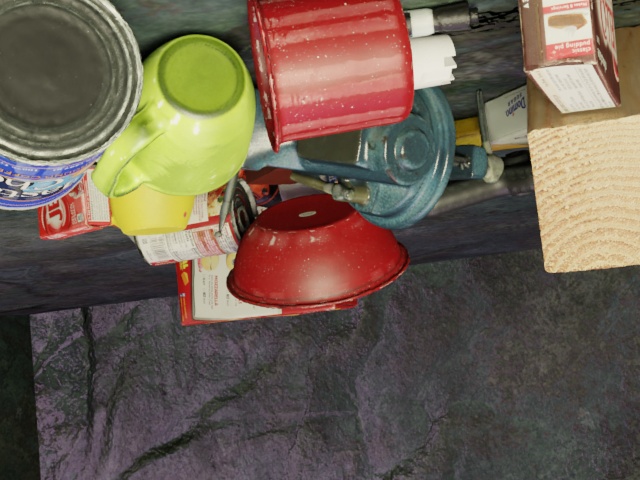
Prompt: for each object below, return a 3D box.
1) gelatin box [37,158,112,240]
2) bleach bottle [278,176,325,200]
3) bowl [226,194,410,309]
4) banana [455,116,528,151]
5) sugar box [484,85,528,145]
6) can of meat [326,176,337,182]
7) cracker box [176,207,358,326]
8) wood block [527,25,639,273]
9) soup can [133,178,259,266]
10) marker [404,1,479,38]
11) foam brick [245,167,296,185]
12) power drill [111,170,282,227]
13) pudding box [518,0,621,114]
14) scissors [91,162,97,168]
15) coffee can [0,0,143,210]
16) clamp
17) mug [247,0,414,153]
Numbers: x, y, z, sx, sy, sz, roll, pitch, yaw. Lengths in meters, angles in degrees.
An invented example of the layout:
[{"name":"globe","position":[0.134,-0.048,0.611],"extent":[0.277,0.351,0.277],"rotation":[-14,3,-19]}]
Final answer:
[{"name":"gelatin box","position":[-0.213,-0.049,0.912],"extent":[0.073,0.089,0.030],"rotation":[-11,172,43]},{"name":"bleach bottle","position":[0.049,-0.063,1.168],"extent":[0.103,0.068,0.250],"rotation":[-7,176,21]},{"name":"bowl","position":[-0.006,0.001,0.916],"extent":[0.162,0.055,0.162],"rotation":[-8,-159,3]},{"name":"banana","position":[0.150,-0.096,1.035],"extent":[0.198,0.037,0.069],"rotation":[-13,166,27]},{"name":"sugar box","position":[0.245,-0.112,0.953],"extent":[0.176,0.048,0.093],"rotation":[2,171,-27]},{"name":"can of meat","position":[0.053,-0.068,1.001],"extent":[0.102,0.084,0.057],"rotation":[-5,174,0]},{"name":"cracker box","position":[-0.069,0.011,1.271],"extent":[0.214,0.164,0.072],"rotation":[-8,176,27]},{"name":"wood block","position":[0.183,-0.066,0.687],"extent":[0.090,0.091,0.206],"rotation":[-8,-158,14]},{"name":"soup can","position":[-0.115,-0.016,0.994],"extent":[0.102,0.068,0.068],"rotation":[-9,173,16]},{"name":"marker","position":[0.039,-0.134,0.671],"extent":[0.121,0.020,0.020],"rotation":[-6,174,8]},{"name":"foam brick","position":[-0.032,-0.082,0.949],"extent":[0.051,0.053,0.078],"rotation":[-3,173,-25]},{"name":"power drill","position":[-0.135,-0.055,1.097],"extent":[0.188,0.057,0.184],"rotation":[-9,170,9]},{"name":"pudding box","position":[0.128,-0.119,0.547],"extent":[0.039,0.090,0.113],"rotation":[-7,174,23]},{"name":"scissors","position":[-0.239,-0.069,0.855],"extent":[0.096,0.016,0.202],"rotation":[10,178,-43]},{"name":"coffee can","position":[-0.166,-0.078,0.606],"extent":[0.102,0.103,0.140],"rotation":[-3,174,-23]},{"name":"clamp","position":[0.173,-0.061,0.948],"extent":[0.172,0.039,0.120],"rotation":[-10,-160,14]},{"name":"mug","position":[0.005,-0.102,0.624],"extent":[0.081,0.093,0.117],"rotation":[-10,-178,-6]}]
